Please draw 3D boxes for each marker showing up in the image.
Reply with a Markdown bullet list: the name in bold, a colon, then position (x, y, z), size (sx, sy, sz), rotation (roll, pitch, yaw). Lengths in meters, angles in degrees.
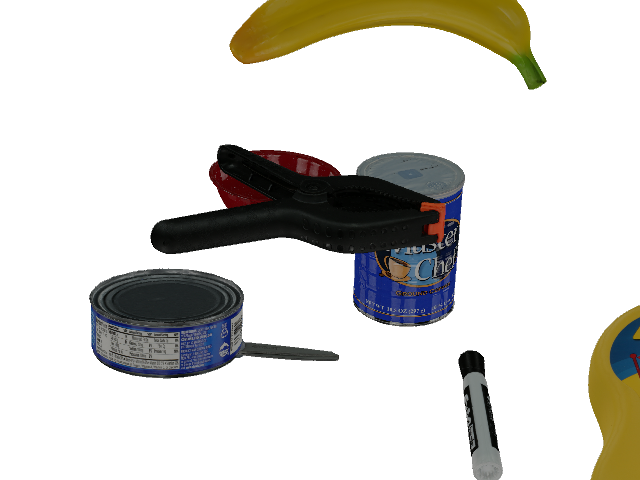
- **marker**: position (0.108, 0.116, 0.730), size (0.020, 0.020, 0.121), rotation (0, 32, 2)

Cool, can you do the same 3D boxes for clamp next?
- **clamp**: position (-0.009, -0.030, 0.820), size (0.210, 0.036, 0.164), rotation (3, 29, 6)

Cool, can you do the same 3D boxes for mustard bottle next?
- **mustard bottle**: position (0.184, 0.083, 0.534), size (0.096, 0.058, 0.191), rotation (6, 40, 11)

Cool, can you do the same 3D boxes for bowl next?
- **bowl**: position (-0.056, -0.055, 1.289), size (0.162, 0.055, 0.162), rotation (4, 26, -2)

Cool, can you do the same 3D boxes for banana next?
- **banana**: position (0.045, -0.133, 0.636), size (0.197, 0.069, 0.037), rotation (3, -16, -12)

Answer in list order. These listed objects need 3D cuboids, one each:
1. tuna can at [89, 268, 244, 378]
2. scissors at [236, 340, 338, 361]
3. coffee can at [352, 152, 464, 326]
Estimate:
- **tuna can**: position (-0.086, 0.046, 0.601), size (0.086, 0.034, 0.086), rotation (2, 18, -1)
- **scissors**: position (-0.090, 0.088, 0.989), size (0.201, 0.016, 0.096), rotation (-3, 33, -11)
- **coffee can**: position (0.084, -0.002, 1.038), size (0.103, 0.140, 0.103), rotation (1, 27, 0)
